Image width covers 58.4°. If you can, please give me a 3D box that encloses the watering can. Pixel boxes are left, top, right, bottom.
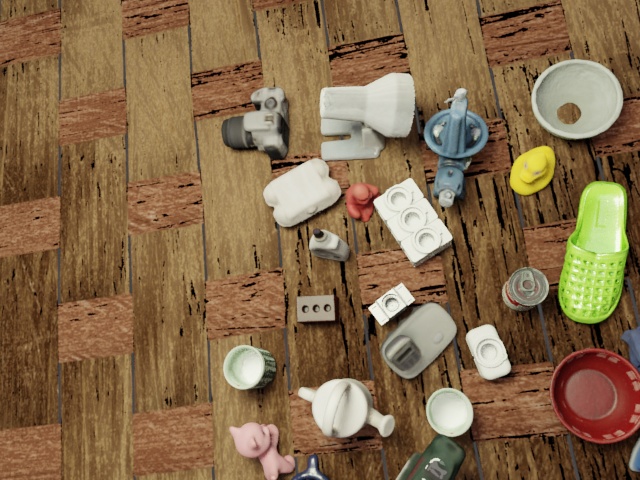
[{"bbox_3d":[0.045,0.298,1.016,0.172,0.194,0.101,-5,76,9],"label":"watering can"}]

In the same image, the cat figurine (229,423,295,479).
[{"bbox_3d":[-0.110,0.390,1.062,0.067,0.118,0.127,-34,74,1],"label":"cat figurine"}]

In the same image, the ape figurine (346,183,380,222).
[{"bbox_3d":[0.084,-0.086,1.152,0.078,0.092,0.076,-29,74,2],"label":"ape figurine"}]

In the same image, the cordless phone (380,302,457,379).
[{"bbox_3d":[0.174,0.176,1.027,0.094,0.185,0.147,42,87,16],"label":"cordless phone"}]

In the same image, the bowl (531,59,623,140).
[{"bbox_3d":[0.498,-0.265,1.131,0.167,0.075,0.167,-2,77,10],"label":"bowl"}]

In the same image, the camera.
[{"bbox_3d":[-0.140,-0.252,1.226,0.136,0.101,0.143,-2,77,10],"label":"camera"}]

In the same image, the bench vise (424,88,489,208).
[{"bbox_3d":[0.263,-0.174,1.075,0.121,0.220,0.207,-10,75,8],"label":"bench vise"}]

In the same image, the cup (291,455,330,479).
[{"bbox_3d":[-0.010,0.448,1.043,0.091,0.095,0.118,1,77,10],"label":"cup"}]

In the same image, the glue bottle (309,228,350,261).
[{"bbox_3d":[0.010,0.004,1.102,0.078,0.173,0.037,11,79,13],"label":"glue bottle"}]

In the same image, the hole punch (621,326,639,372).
[{"bbox_3d":[0.599,0.195,0.997,0.108,0.091,0.101,-7,76,9],"label":"hole punch"}]

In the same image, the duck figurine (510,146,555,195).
[{"bbox_3d":[0.417,-0.144,1.111,0.077,0.086,0.104,38,86,16],"label":"duck figurine"}]

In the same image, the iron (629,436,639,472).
[{"bbox_3d":[0.637,0.314,0.936,0.258,0.141,0.118,-35,73,1],"label":"iron"}]

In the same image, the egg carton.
[{"bbox_3d":[-0.037,-0.096,1.188,0.150,0.069,0.107,-30,74,2],"label":"egg carton"}]

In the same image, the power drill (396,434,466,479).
[{"bbox_3d":[0.161,0.430,0.958,0.075,0.208,0.230,32,84,16],"label":"power drill"}]

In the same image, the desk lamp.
[{"bbox_3d":[0.086,-0.238,1.124,0.203,0.214,0.118,-4,76,9],"label":"desk lamp"}]
